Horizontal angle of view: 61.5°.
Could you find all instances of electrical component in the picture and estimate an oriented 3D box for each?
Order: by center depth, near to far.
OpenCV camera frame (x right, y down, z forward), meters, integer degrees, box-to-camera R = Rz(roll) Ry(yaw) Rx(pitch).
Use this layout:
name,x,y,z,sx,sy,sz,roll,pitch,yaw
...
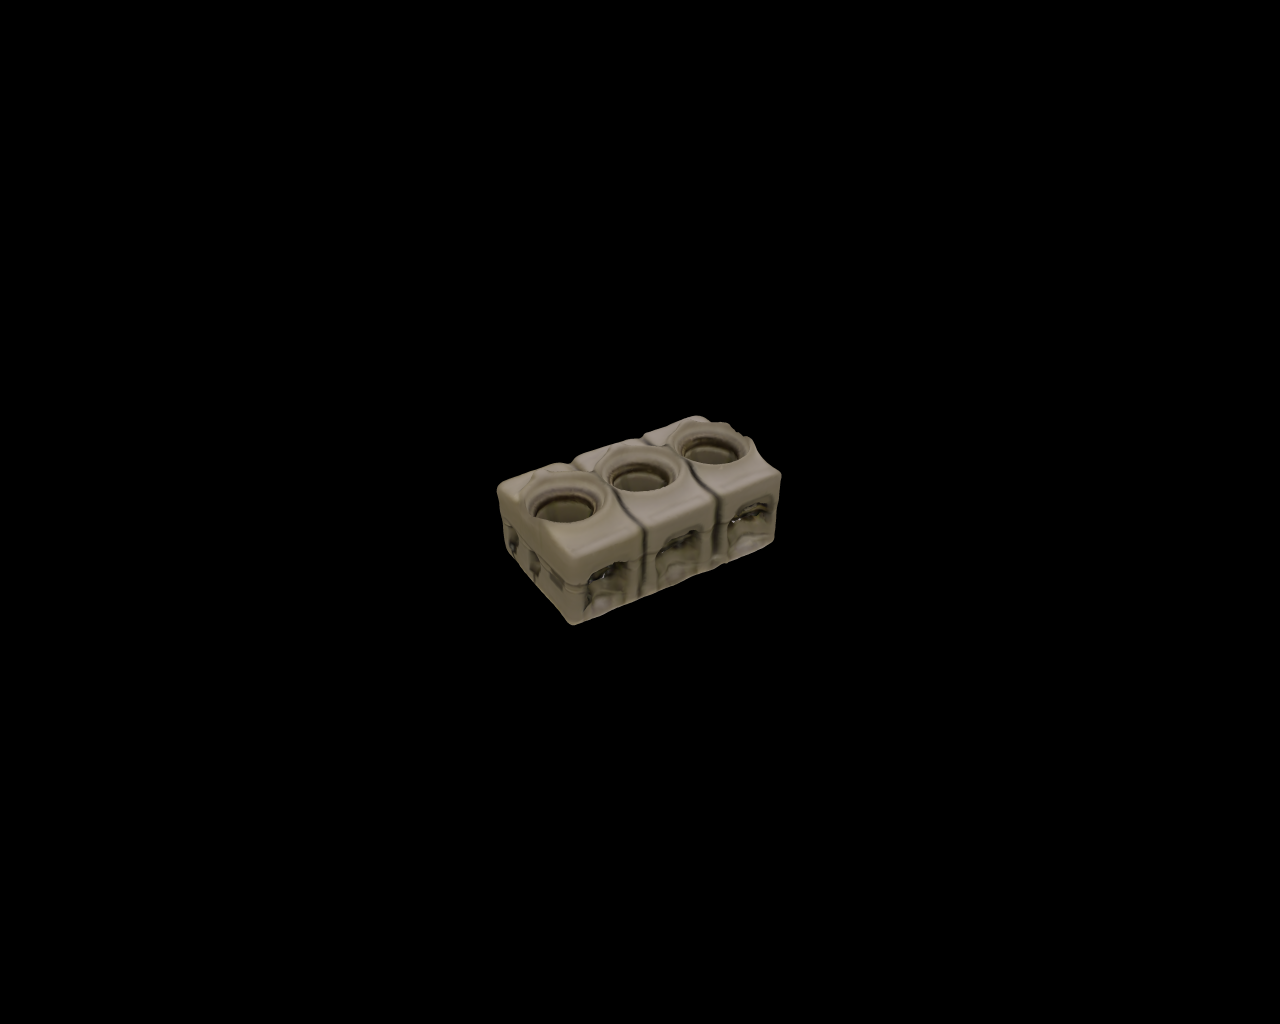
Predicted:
name,x,y,z,sx,sy,sz,roll,pitch,yaw
electrical component,0.001,-0.003,0.650,0.150,0.061,0.089,-21,41,-26
